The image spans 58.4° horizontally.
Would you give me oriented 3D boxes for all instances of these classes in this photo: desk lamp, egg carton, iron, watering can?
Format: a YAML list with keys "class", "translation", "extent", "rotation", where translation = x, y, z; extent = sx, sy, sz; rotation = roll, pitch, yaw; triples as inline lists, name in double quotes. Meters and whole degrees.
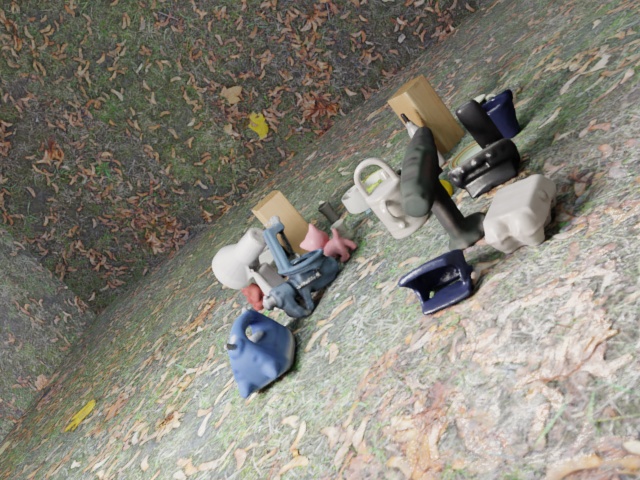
- class: "desk lamp"
  translation: [-0.151, 0.074, 1.494]
  extent: [0.202, 0.214, 0.118]
  rotation: [-29, 20, 34]
- class: "egg carton"
  translation: [0.341, -0.046, 0.970]
  extent: [0.107, 0.069, 0.150]
  rotation: [-23, 24, 45]
- class: "iron"
  translation: [-0.137, 0.213, 1.232]
  extent: [0.118, 0.141, 0.258]
  rotation: [-36, 17, 14]
- class: "watering can"
  translation: [0.154, -0.107, 1.323]
  extent: [0.101, 0.194, 0.172]
  rotation: [-39, 17, 5]

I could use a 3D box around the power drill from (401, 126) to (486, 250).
- class: "power drill"
  translation: [0.227, -0.090, 1.091]
  extent: [0.075, 0.209, 0.230]
  rotation: [-29, 20, 35]

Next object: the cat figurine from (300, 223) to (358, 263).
- class: "cat figurine"
  translation: [0.014, 0.005, 1.479]
  extent: [0.127, 0.118, 0.067]
  rotation: [-22, 25, 47]

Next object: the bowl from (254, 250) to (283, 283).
- class: "bowl"
  translation: [-0.157, 0.098, 1.693]
  extent: [0.167, 0.075, 0.167]
  rotation: [-37, 17, 13]

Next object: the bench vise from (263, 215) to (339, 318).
- class: "bench vise"
  translation: [-0.069, 0.061, 1.337]
  extent: [0.121, 0.220, 0.208]
  rotation: [-26, 22, 40]

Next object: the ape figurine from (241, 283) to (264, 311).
- class: "ape figurine"
  translation: [-0.184, 0.150, 1.587]
  extent: [0.076, 0.092, 0.077]
  rotation: [-40, 17, 1]

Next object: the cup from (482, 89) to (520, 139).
- class: "cup"
  translation: [0.435, -0.293, 1.357]
  extent: [0.118, 0.095, 0.091]
  rotation: [-47, 18, -21]

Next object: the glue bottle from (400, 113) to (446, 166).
- class: "glue bottle"
  translation: [0.268, -0.270, 1.529]
  extent: [0.037, 0.173, 0.078]
  rotation: [-38, 17, 9]

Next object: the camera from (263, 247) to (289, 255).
- class: "camera"
  translation: [-0.120, 0.008, 1.799]
  extent: [0.143, 0.101, 0.136]
  rotation: [-49, 19, -28]

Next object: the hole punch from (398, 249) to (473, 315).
- class: "hole punch"
  translation: [0.196, 0.059, 0.981]
  extent: [0.108, 0.091, 0.101]
  rotation: [-31, 19, 29]

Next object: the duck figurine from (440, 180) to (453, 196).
- class: "duck figurine"
  translation: [0.257, -0.132, 1.350]
  extent: [0.077, 0.086, 0.104]
  rotation: [-41, 16, 0]

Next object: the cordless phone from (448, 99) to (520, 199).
- class: "cordless phone"
  translation: [0.318, -0.195, 1.201]
  extent: [0.147, 0.185, 0.094]
  rotation: [-33, 18, 24]
